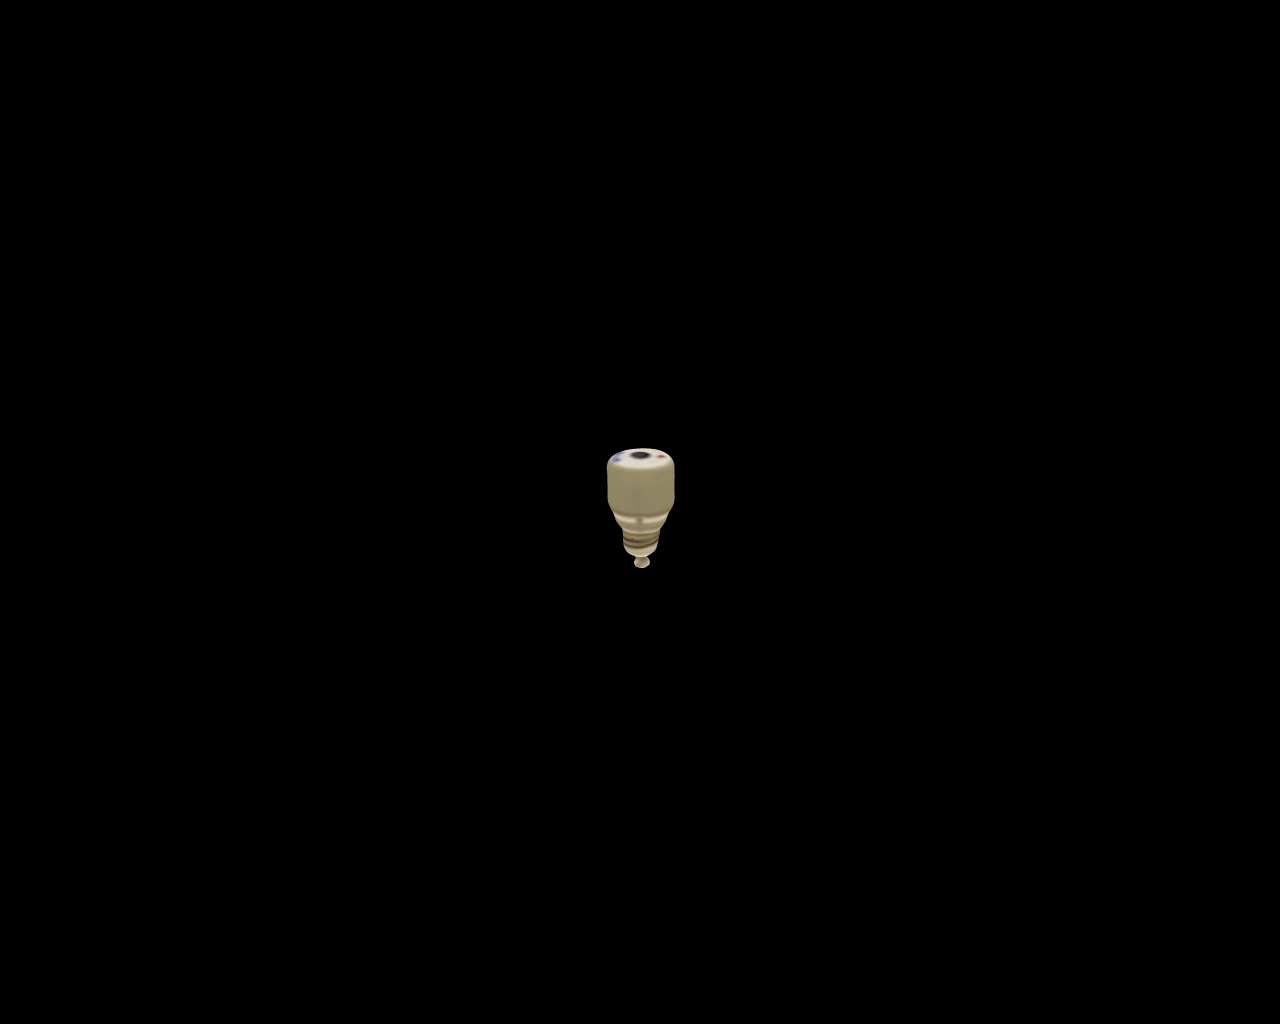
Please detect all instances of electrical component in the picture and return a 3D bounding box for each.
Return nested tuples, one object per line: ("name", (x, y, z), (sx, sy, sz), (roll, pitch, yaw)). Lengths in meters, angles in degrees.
("electrical component", (0.001, -0.003, 0.650), (0.040, 0.078, 0.040), (0, 23, 0))
